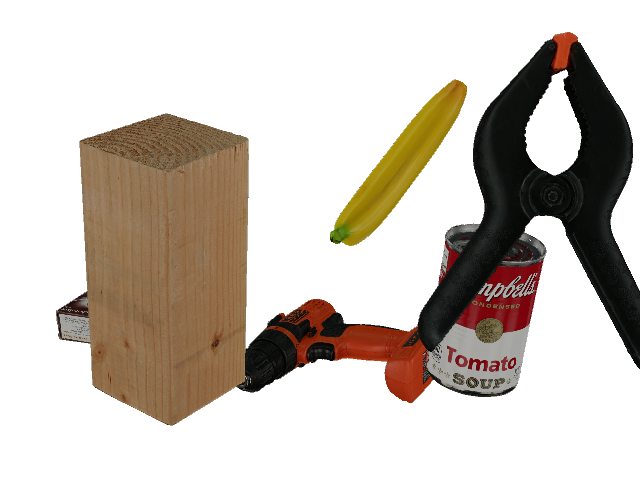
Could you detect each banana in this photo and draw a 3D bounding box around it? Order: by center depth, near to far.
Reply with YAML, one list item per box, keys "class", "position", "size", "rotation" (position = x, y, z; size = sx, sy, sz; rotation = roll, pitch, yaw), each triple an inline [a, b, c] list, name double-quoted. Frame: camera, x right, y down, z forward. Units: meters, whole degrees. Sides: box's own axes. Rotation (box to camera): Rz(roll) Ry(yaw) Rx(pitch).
- class: "banana"
  position: [0.071, -0.062, 0.979]
  size: [0.037, 0.197, 0.070]
  rotation: [39, -15, -5]

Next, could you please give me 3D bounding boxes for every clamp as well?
- class: "clamp"
  position: [0.105, -0.016, 0.541]
  size: [0.120, 0.171, 0.039]
  rotation: [-4, -1, -2]

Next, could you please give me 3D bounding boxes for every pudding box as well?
- class: "pudding box"
  position: [-0.219, 0.084, 1.174]
  size: [0.114, 0.039, 0.090]
  rotation: [4, 18, 19]

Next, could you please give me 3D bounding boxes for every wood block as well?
- class: "wood block"
  position: [-0.115, 0.021, 0.808]
  size: [0.090, 0.206, 0.090]
  rotation: [20, 30, 32]

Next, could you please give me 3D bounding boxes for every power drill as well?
- class: "power drill"
  position: [0.021, 0.118, 1.111]
  size: [0.188, 0.057, 0.184]
  rotation: [8, 24, 26]

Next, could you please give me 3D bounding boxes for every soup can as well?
- class: "soup can"
  position: [0.112, 0.047, 0.735]
  size: [0.068, 0.102, 0.068]
  rotation: [6, 22, -3]
